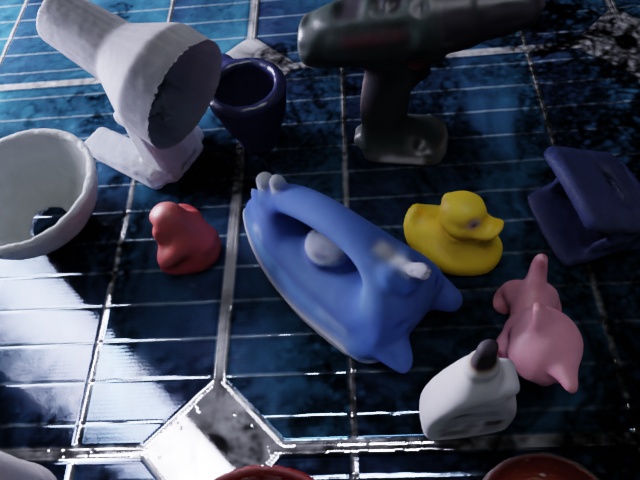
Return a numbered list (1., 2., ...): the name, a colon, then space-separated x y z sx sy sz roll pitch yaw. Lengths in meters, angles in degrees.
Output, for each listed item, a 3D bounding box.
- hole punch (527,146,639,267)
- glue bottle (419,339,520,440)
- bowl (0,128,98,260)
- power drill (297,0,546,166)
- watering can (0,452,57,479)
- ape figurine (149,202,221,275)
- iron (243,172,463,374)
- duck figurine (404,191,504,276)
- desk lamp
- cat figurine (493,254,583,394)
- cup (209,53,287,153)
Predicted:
1. hole punch: 0.275 -0.044 0.570 0.101 0.091 0.108 -14 58 -3
2. glue bottle: 0.118 0.114 0.439 0.078 0.173 0.037 -7 57 2
3. bowl: -0.319 -0.040 0.640 0.167 0.075 0.167 -3 58 4
4. power drill: 0.096 -0.173 0.600 0.229 0.209 0.075 5 59 9
5. watering can: -0.286 0.196 0.417 0.172 0.194 0.101 -4 58 4
6. ape figurine: -0.146 -0.008 0.591 0.076 0.092 0.078 19 62 17
7. iron: 0.005 0.002 0.540 0.257 0.141 0.119 34 67 24
8. duck figurine: 0.135 -0.017 0.571 0.104 0.086 0.077 24 63 20
9. desk lamp: -0.197 -0.154 0.616 0.202 0.214 0.118 25 64 20
10. cat figurine: 0.186 0.073 0.490 0.067 0.118 0.128 7 59 11
11. cup: -0.086 -0.158 0.678 0.092 0.095 0.117 -30 60 -12
